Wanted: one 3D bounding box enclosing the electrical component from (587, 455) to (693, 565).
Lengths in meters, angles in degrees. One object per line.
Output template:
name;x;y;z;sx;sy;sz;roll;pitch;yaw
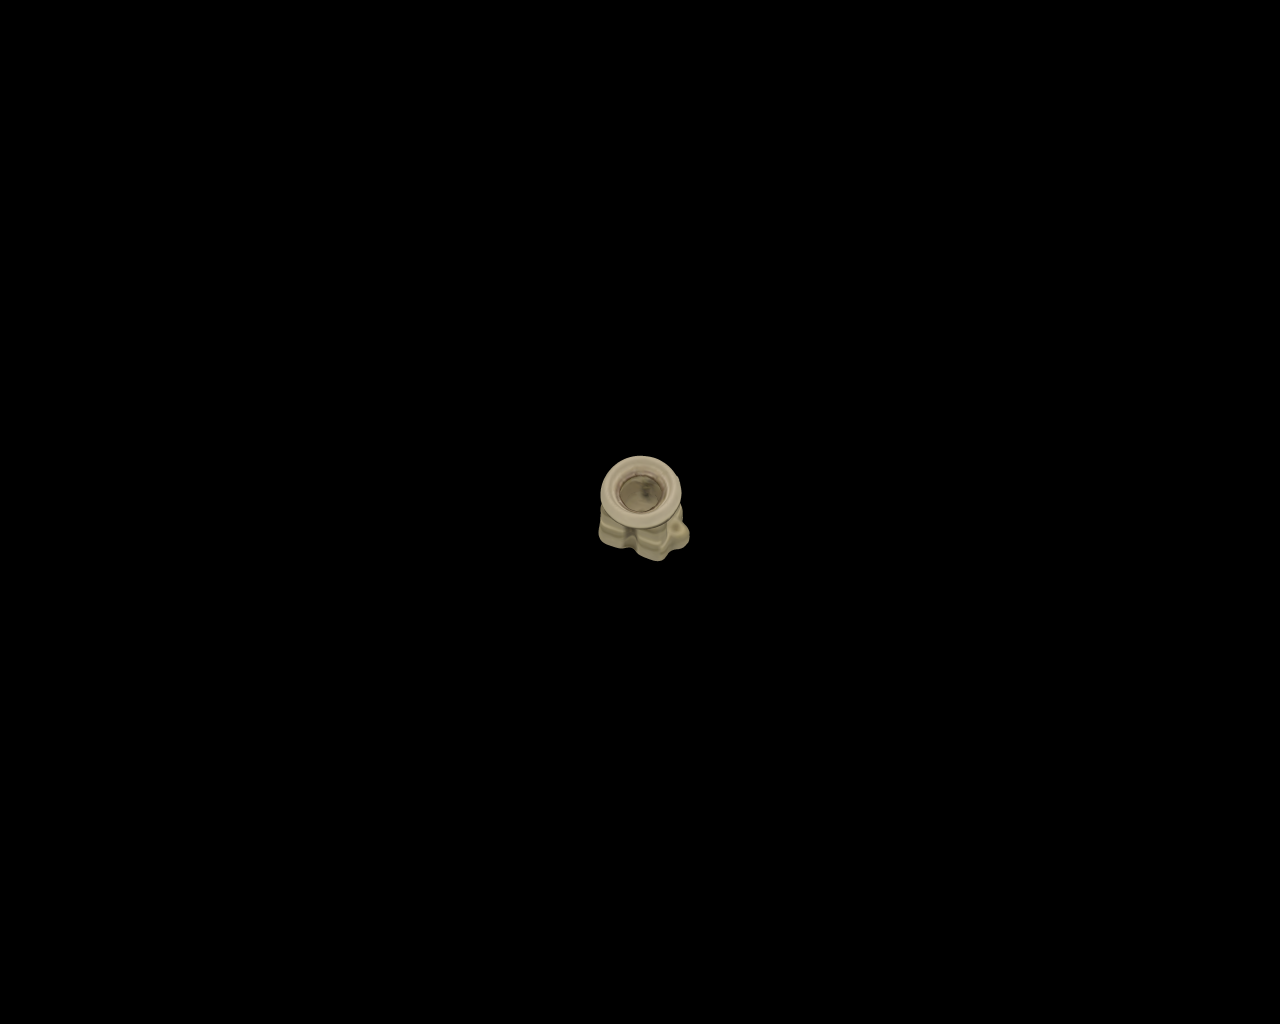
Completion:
electrical component;0.001;-0.003;0.650;0.066;0.048;0.055;18;-28;10
